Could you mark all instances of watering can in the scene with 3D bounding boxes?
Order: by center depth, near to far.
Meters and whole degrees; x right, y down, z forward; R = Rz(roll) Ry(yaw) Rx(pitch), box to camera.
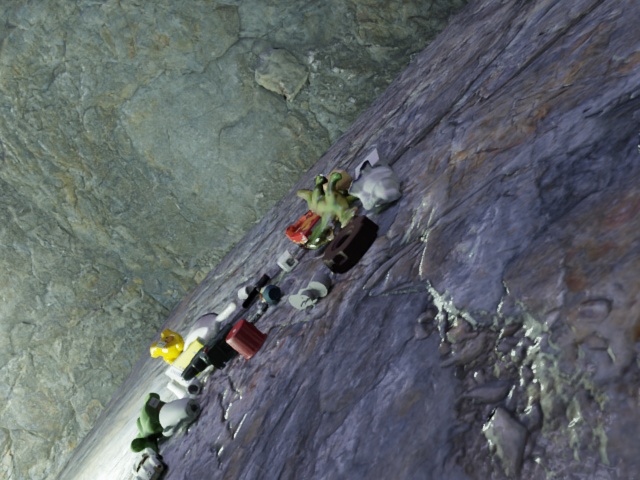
[{"bbox_3d":[-0.415,0.338,1.941,0.346,0.103,0.226,-48,11,5],"label":"watering can"}]

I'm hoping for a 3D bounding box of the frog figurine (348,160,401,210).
[{"bbox_3d":[0.175,-0.141,1.444,0.161,0.120,0.139,26,61,41],"label":"frog figurine"}]

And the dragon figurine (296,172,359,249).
[{"bbox_3d":[0.005,-0.084,1.674,0.408,0.121,0.247,-6,53,54],"label":"dragon figurine"}]
